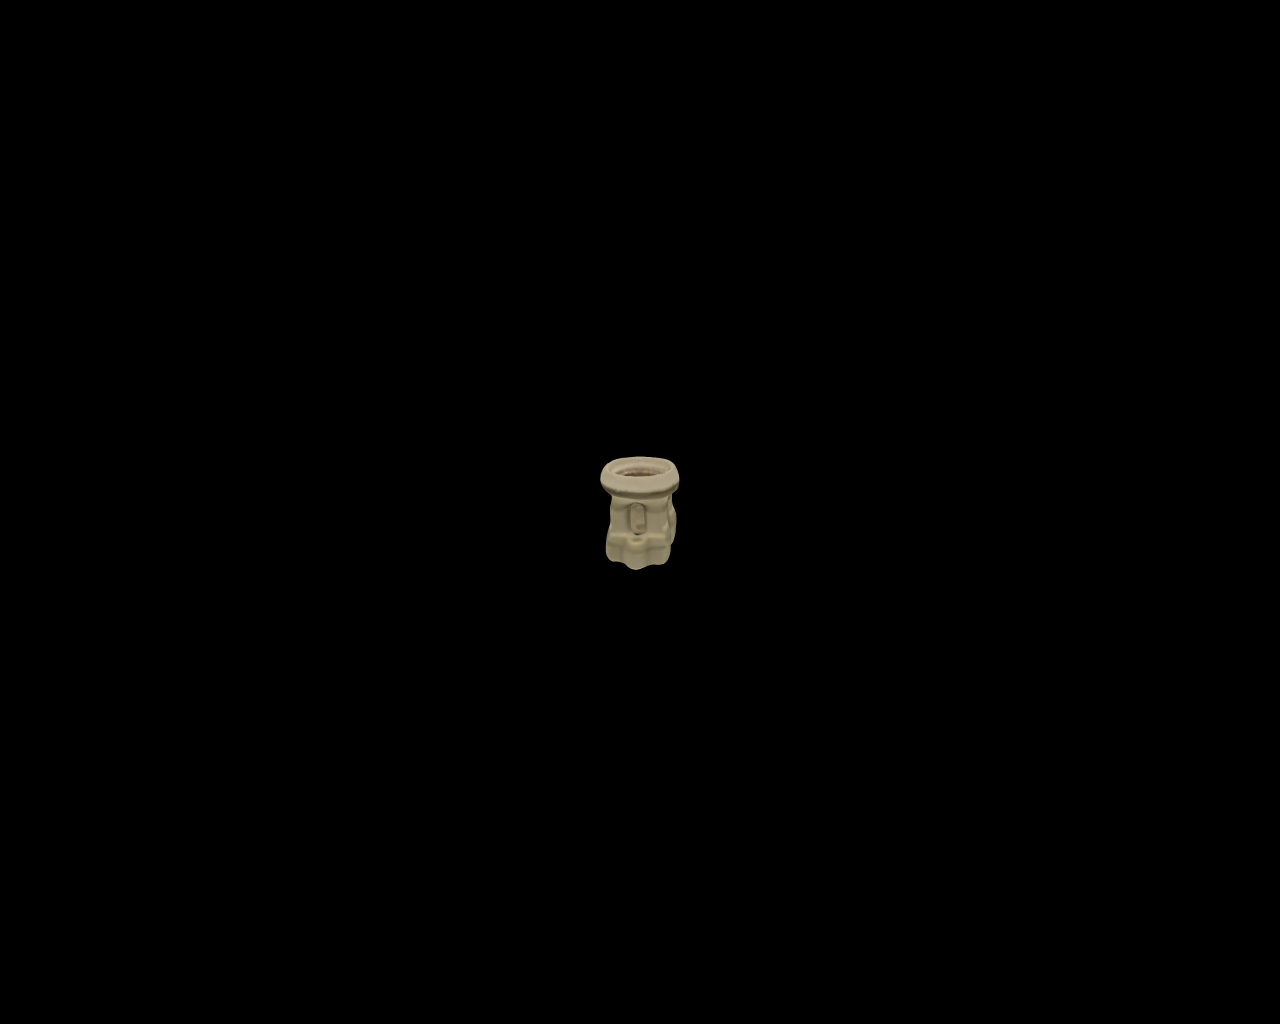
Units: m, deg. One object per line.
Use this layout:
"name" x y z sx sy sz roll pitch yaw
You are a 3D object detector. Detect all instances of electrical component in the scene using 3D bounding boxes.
"electrical component" 0.001 -0.003 0.650 0.048 0.055 0.066 3 22 7
